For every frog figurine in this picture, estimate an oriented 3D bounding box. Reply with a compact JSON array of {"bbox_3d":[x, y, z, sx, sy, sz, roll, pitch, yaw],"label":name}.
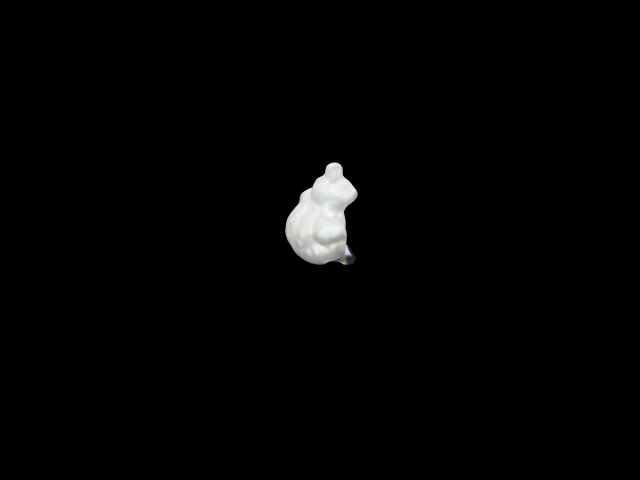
[{"bbox_3d":[0.003,-0.043,0.850,0.123,0.155,0.141,-6,44,-6],"label":"frog figurine"}]
